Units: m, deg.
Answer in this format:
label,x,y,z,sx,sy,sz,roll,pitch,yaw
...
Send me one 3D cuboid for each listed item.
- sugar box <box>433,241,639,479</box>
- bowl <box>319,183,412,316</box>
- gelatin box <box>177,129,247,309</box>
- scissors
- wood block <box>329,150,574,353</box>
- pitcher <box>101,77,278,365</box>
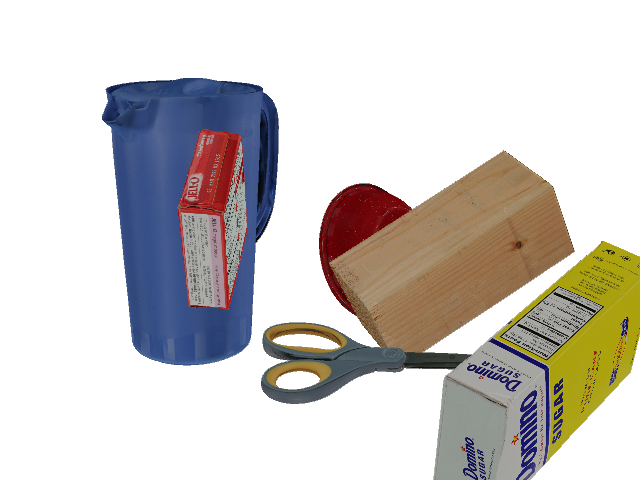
label,x,y,z,sx,sy,sz,roll,pitch,yaw
sugar box,0.136,0.080,0.634,0.048,0.093,0.175,24,41,30
bowl,0.075,0.010,1.229,0.161,0.162,0.055,0,-7,-43
gelatin box,-0.067,-0.013,0.670,0.030,0.089,0.073,4,45,4
scissors,0.042,0.102,0.820,0.202,0.016,0.096,10,36,21
wood block,0.126,0.017,1.026,0.206,0.090,0.090,-32,35,-6
pitcher,-0.108,-0.022,0.946,0.149,0.243,0.145,-1,15,-4
